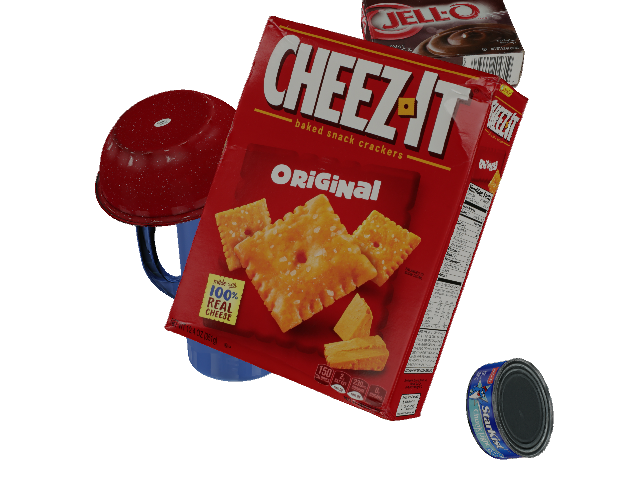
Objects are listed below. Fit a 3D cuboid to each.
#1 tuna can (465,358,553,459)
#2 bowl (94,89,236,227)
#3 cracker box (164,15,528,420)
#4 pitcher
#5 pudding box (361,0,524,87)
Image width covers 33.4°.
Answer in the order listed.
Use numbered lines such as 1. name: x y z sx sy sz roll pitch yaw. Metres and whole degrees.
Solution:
1. tuna can: 0.165 0.147 0.931 0.085 0.086 0.034 0 -12 -45
2. bowl: -0.131 -0.085 0.944 0.162 0.055 0.162 -9 42 8
3. cracker box: 0.013 -0.016 0.668 0.164 0.214 0.072 20 3 25
4. pitcher: -0.102 0.025 1.150 0.149 0.243 0.144 23 31 39
5. pudding box: 0.091 -0.153 0.821 0.113 0.039 0.090 -2 44 -5
